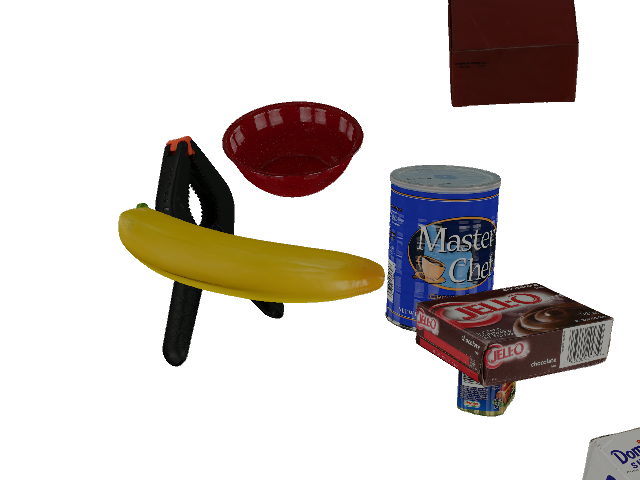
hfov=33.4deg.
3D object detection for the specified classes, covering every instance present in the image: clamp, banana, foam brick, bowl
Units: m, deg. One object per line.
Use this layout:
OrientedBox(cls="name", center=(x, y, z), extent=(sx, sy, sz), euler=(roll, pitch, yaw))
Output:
OrientedBox(cls="clamp", center=(-0.105, 0.004, 1.035), extent=(0.036, 0.210, 0.164), euler=(-9, 1, 37))
OrientedBox(cls="banana", center=(-0.059, 0.007, 0.674), extent=(0.198, 0.037, 0.069), euler=(17, 35, 27))
OrientedBox(cls="foam brick", center=(0.119, -0.120, 0.664), extent=(0.078, 0.051, 0.053), euler=(-1, -35, 7))
OrientedBox(cls="bowl", center=(-0.031, -0.097, 1.231), extent=(0.162, 0.055, 0.162), euler=(-2, 37, 1))

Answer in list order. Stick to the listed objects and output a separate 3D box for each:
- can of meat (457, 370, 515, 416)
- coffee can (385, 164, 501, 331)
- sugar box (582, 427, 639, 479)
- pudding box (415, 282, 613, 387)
OrientedBox(cls="can of meat", center=(0.185, 0.139, 1.174), extent=(0.057, 0.084, 0.102), euler=(5, 10, 21))
OrientedBox(cls="coffee can", center=(0.115, 0.006, 1.009), extent=(0.103, 0.140, 0.103), euler=(1, 15, 0))
OrientedBox(cls="sugar box", center=(0.184, 0.177, 0.501), extent=(0.048, 0.093, 0.176), euler=(-9, 29, -21))
OrientedBox(cls="pudding box", center=(0.138, 0.066, 0.773), extent=(0.113, 0.039, 0.090), euler=(-5, 18, -26))
